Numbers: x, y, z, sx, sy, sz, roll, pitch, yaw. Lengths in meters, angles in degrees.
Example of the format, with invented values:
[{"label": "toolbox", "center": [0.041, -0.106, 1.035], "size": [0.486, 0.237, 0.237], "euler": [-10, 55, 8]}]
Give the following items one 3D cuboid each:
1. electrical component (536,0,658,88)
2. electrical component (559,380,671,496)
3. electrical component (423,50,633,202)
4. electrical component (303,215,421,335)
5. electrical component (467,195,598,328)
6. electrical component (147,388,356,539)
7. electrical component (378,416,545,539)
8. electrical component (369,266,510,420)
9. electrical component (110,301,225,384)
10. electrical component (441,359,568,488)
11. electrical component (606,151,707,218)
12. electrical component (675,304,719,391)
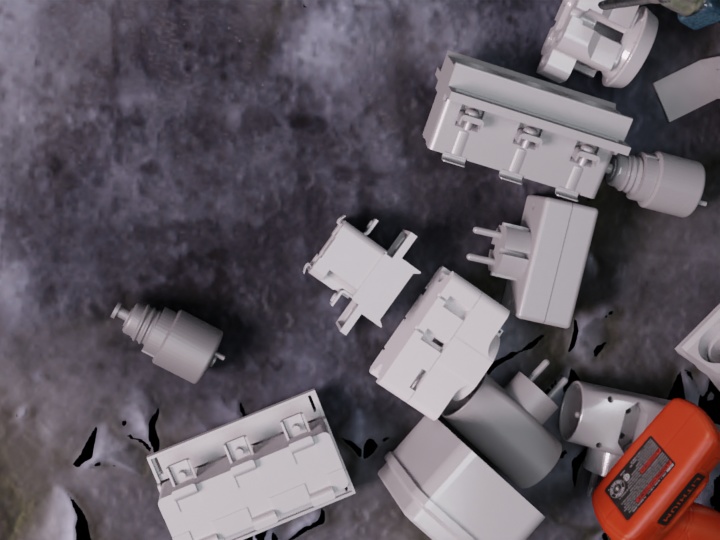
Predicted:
[{"label": "electrical component", "center": [0.162, -0.157, 0.720], "size": [0.057, 0.058, 0.078], "euler": [23, 92, -6]}, {"label": "electrical component", "center": [0.181, 0.124, 0.761], "size": [0.077, 0.043, 0.079], "euler": [12, 94, -8]}, {"label": "electrical component", "center": [0.108, -0.094, 0.714], "size": [0.121, 0.078, 0.063], "euler": [16, 110, -9]}, {"label": "electrical component", "center": [0.000, 0.000, 0.726], "size": [0.064, 0.042, 0.081], "euler": [35, 90, -6]}, {"label": "electrical component", "center": [0.111, -0.011, 0.735], "size": [0.076, 0.047, 0.083], "euler": [12, 95, -8]}, {"label": "electrical component", "center": [-0.072, 0.141, 0.721], "size": [0.121, 0.063, 0.078], "euler": [-22, 99, -4]}, {"label": "electrical component", "center": [0.063, 0.148, 0.714], "size": [0.078, 0.113, 0.057], "euler": [43, 87, -10]}, {"label": "electrical component", "center": [0.057, 0.051, 0.734], "size": [0.056, 0.050, 0.089], "euler": [34, 91, -9]}, {"label": "electrical component", "center": [-0.128, 0.044, 0.715], "size": [0.078, 0.040, 0.040], "euler": [29, 92, -9]}, {"label": "electrical component", "center": [0.111, 0.098, 0.749], "size": [0.077, 0.043, 0.079], "euler": [43, 90, -10]}, {"label": "electrical component", "center": [0.201, -0.063, 0.744], "size": [0.078, 0.040, 0.040], "euler": [13, 95, -8]}, {"label": "electrical component", "center": [0.295, 0.038, 0.755], "size": [0.121, 0.079, 0.063], "euler": [-45, 121, -1]}]
